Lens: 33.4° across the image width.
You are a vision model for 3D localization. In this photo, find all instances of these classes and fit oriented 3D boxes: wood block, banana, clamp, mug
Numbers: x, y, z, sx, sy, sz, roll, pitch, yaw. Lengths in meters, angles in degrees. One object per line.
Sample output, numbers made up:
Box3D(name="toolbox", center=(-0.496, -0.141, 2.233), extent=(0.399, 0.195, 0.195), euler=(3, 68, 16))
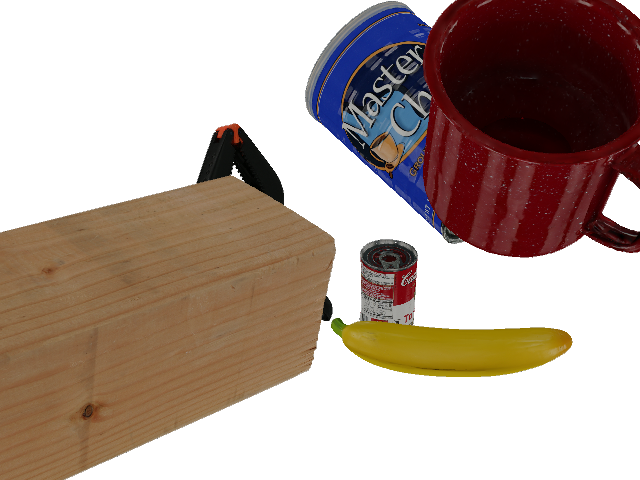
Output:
Box3D(name="wood block", center=(-0.099, 0.042, 0.540), extent=(0.090, 0.091, 0.205), euler=(32, 34, 34))
Box3D(name="banana", center=(0.102, 0.082, 0.852), extent=(0.198, 0.037, 0.069), euler=(5, 28, 7))
Box3D(name="clamp", center=(-0.061, -0.003, 0.996), extent=(0.164, 0.210, 0.036), euler=(-5, 1, -39))
Box3D(name="mug", center=(0.094, -0.039, 0.436), extent=(0.117, 0.093, 0.081), euler=(40, -24, 21))

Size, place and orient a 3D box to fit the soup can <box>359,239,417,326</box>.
Box3D(name="soup can", center=(0.080, 0.059, 1.281), extent=(0.068, 0.102, 0.068), euler=(0, 31, 0))

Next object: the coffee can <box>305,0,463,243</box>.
Box3D(name="coffee can", center=(0.073, -0.081, 0.729), extent=(0.140, 0.103, 0.102), euler=(45, 22, 24))
